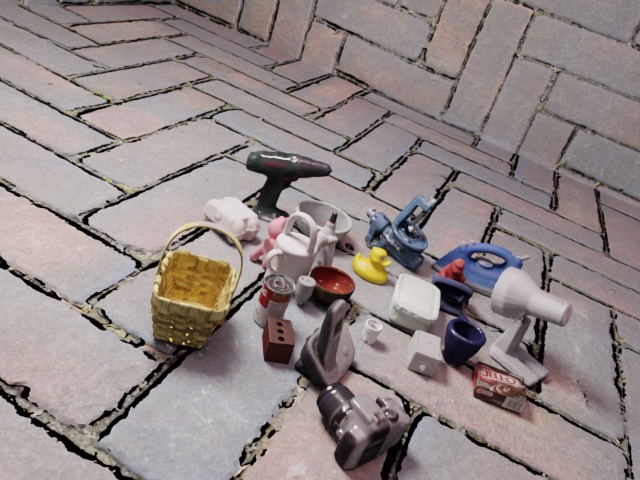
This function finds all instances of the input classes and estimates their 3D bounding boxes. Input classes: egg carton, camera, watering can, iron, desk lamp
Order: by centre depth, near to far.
[{"bbox_3d":[0.071,0.311,1.024,0.144,0.101,0.136,-9,40,-41],"label":"camera"},{"bbox_3d":[-0.054,0.021,1.342,0.100,0.194,0.173,27,30,13],"label":"watering can"},{"bbox_3d":[0.489,0.198,1.365,0.118,0.213,0.202,-12,42,-44],"label":"desk lamp"},{"bbox_3d":[-0.230,-0.054,1.486,0.150,0.069,0.107,38,33,29],"label":"egg carton"},{"bbox_3d":[0.468,0.065,1.652,0.258,0.141,0.118,19,29,-2],"label":"iron"}]

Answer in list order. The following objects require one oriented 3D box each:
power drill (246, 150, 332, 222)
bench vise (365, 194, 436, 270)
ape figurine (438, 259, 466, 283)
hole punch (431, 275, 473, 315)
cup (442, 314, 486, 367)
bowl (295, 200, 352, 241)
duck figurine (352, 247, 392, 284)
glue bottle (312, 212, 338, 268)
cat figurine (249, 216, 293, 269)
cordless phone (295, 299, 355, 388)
[{"bbox_3d":[-0.102,-0.150,1.587,0.229,0.208,0.075,18,29,-5],"label":"power drill"},{"bbox_3d":[0.224,-0.046,1.605,0.207,0.220,0.122,24,29,7],"label":"bench vise"},{"bbox_3d":[0.372,0.092,1.596,0.077,0.092,0.076,22,29,4],"label":"ape figurine"},{"bbox_3d":[0.342,0.129,1.516,0.108,0.091,0.101,22,29,3],"label":"hole punch"},{"bbox_3d":[0.319,0.234,1.318,0.092,0.095,0.117,17,29,-6],"label":"cup"},{"bbox_3d":[0.002,-0.040,1.604,0.167,0.075,0.167,16,29,-9],"label":"bowl"},{"bbox_3d":[0.142,0.057,1.516,0.104,0.086,0.078,29,30,15],"label":"duck figurine"},{"bbox_3d":[0.013,0.005,1.433,0.037,0.173,0.078,-11,41,-43],"label":"glue bottle"},{"bbox_3d":[-0.111,-0.007,1.431,0.067,0.118,0.128,27,30,12],"label":"cat figurine"},{"bbox_3d":[0.033,0.184,1.128,0.094,0.185,0.148,28,30,13],"label":"cordless phone"}]
